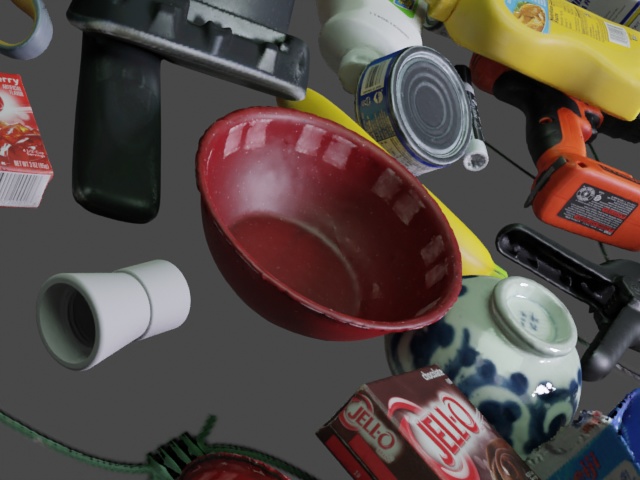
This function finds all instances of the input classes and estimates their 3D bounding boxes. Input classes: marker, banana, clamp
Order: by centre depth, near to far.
[{"bbox_3d":[0.038,-0.033,0.673,0.198,0.037,0.069,44,0,7],"label":"banana"},{"bbox_3d":[0.192,0.036,0.716,0.171,0.039,0.120,1,54,-46],"label":"clamp"},{"bbox_3d":[0.112,-0.097,0.817,0.020,0.020,0.121,21,38,-19],"label":"marker"}]

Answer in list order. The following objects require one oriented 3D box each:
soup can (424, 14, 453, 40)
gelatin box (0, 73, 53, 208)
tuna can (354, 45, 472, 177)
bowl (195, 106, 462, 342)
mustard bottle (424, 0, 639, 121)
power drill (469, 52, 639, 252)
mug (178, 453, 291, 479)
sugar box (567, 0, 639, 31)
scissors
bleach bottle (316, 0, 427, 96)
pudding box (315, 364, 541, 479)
[{"bbox_3d":[0.145,-0.192,0.907,0.102,0.069,0.068,19,39,-20],"label":"soup can"},{"bbox_3d":[-0.184,-0.053,0.524,0.089,0.030,0.073,2,47,-37],"label":"gelatin box"},{"bbox_3d":[0.065,-0.088,0.724,0.085,0.034,0.086,13,71,-41],"label":"tuna can"},{"bbox_3d":[-0.004,0.001,0.585,0.162,0.055,0.162,21,39,-18],"label":"bowl"},{"bbox_3d":[0.157,-0.158,0.803,0.191,0.058,0.096,22,37,-10],"label":"mustard bottle"},{"bbox_3d":[0.214,-0.076,0.844,0.184,0.057,0.187,16,38,-19],"label":"power drill"},{"bbox_3d":[-0.053,0.133,0.383,0.117,0.093,0.081,20,33,30],"label":"mug"},{"bbox_3d":[0.287,-0.165,0.968,0.048,0.093,0.176,-11,57,-46],"label":"sugar box"},{"bbox_3d":[-0.197,-0.190,0.632,0.202,0.096,0.016,57,6,24],"label":"scissors"},{"bbox_3d":[0.035,-0.196,0.831,0.102,0.068,0.250,25,40,-12],"label":"bleach bottle"},{"bbox_3d":[0.057,0.106,0.501,0.090,0.039,0.113,49,14,16],"label":"pudding box"}]
